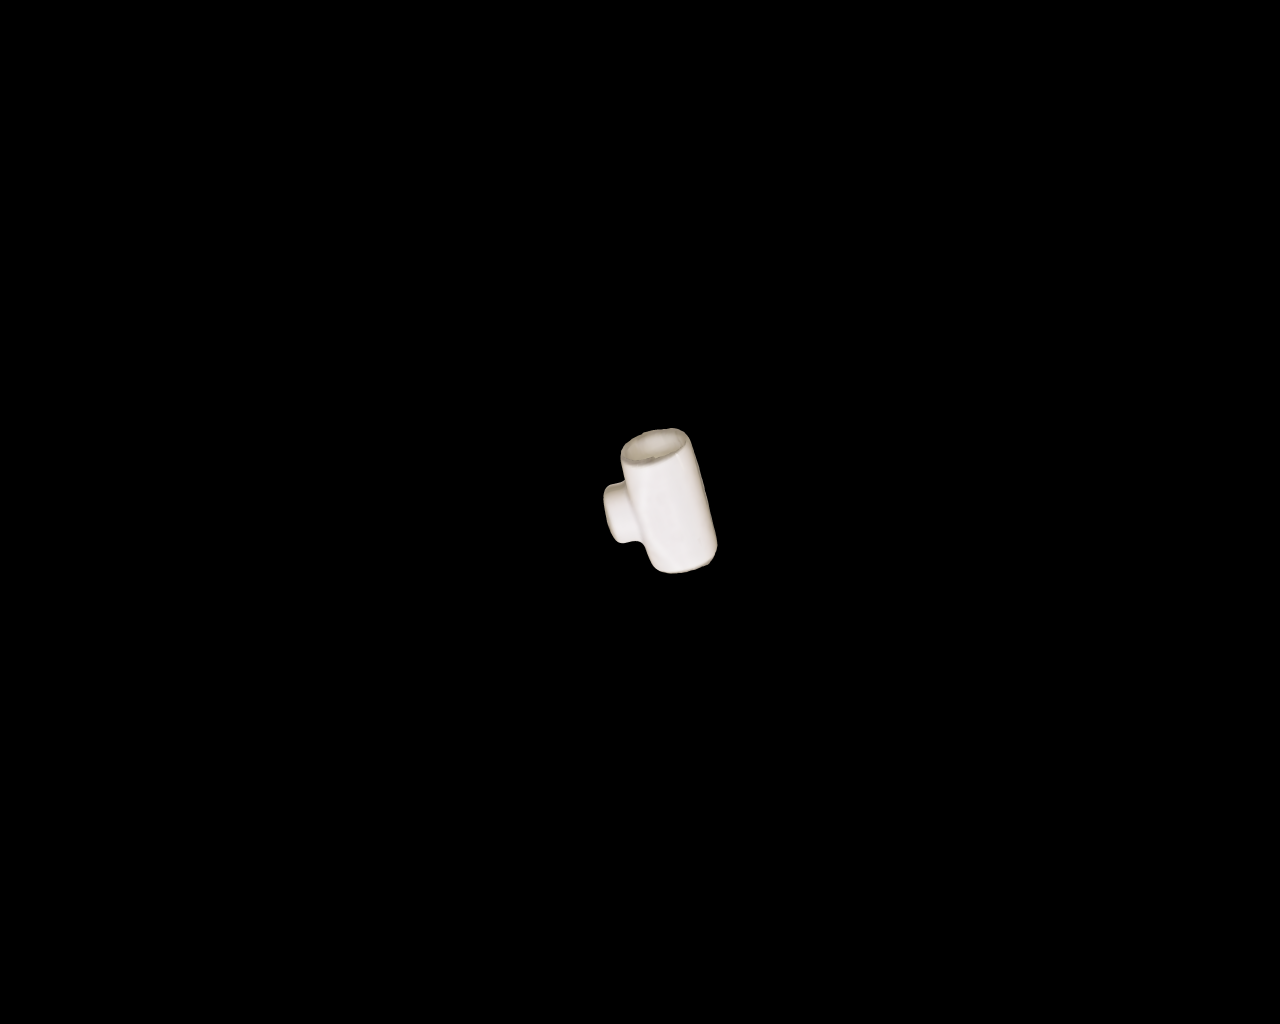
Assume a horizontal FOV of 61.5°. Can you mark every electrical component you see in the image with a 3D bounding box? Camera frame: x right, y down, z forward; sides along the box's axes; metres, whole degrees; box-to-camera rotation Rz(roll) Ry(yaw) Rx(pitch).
[{"bbox_3d":[0.001,-0.003,0.650,0.079,0.077,0.044,-13,28,7],"label":"electrical component"}]
